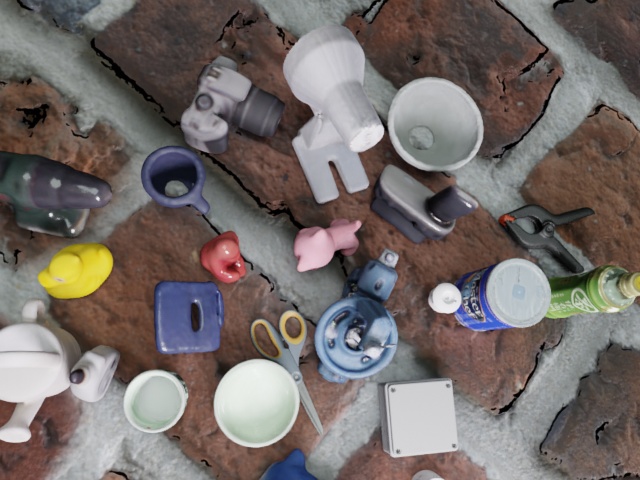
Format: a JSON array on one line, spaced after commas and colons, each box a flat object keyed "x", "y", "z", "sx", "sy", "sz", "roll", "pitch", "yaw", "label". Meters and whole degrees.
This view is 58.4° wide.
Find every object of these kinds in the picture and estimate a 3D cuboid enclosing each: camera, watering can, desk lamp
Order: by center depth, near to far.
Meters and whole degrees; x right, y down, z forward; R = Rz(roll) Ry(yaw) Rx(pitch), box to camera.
[{"x": -0.377, "y": 0.164, "z": 0.736, "sx": 0.101, "sy": 0.194, "sz": 0.173, "roll": -20, "pitch": 83, "yaw": -14, "label": "watering can"}, {"x": 0.025, "y": -0.187, "z": 0.876, "sx": 0.118, "sy": 0.213, "sz": 0.203, "roll": -21, "pitch": 83, "yaw": -14, "label": "desk lamp"}, {"x": -0.132, "y": -0.207, "z": 0.907, "sx": 0.137, "sy": 0.100, "sz": 0.143, "roll": 23, "pitch": 75, "yaw": -6, "label": "camera"}]

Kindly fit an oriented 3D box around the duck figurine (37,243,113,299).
[{"x": -0.353, "y": 0.039, "z": 0.822, "sx": 0.105, "sy": 0.086, "sz": 0.077, "roll": -30, "pitch": 86, "yaw": -15, "label": "duck figurine"}]

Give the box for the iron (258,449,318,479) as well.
[{"x": -0.070, "y": 0.423, "z": 0.772, "sx": 0.118, "sy": 0.141, "sz": 0.258, "roll": 39, "pitch": 74, "yaw": -1, "label": "iron"}]

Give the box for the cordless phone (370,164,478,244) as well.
[{"x": 0.165, "y": -0.073, "z": 0.895, "sx": 0.147, "sy": 0.185, "sz": 0.094, "roll": 33, "pitch": 75, "yaw": -3, "label": "cordless phone"}]

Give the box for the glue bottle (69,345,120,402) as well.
[{"x": -0.305, "y": 0.178, "z": 0.758, "sx": 0.037, "sy": 0.173, "sz": 0.078, "roll": 22, "pitch": 75, "yaw": -6, "label": "glue bottle"}]

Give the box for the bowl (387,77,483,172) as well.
[{"x": 0.187, "y": -0.187, "z": 0.980, "sx": 0.167, "sy": 0.074, "sz": 0.167, "roll": 2, "pitch": 78, "yaw": -11, "label": "bowl"}]

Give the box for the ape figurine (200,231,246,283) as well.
[{"x": -0.142, "y": 0.021, "z": 0.864, "sx": 0.076, "sy": 0.092, "sz": 0.078, "roll": 18, "pitch": 76, "yaw": -7, "label": "ape figurine"}]

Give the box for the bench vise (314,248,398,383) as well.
[{"x": 0.060, "y": 0.103, "z": 0.821, "sx": 0.121, "sy": 0.219, "sz": 0.207, "roll": 8, "pitch": 77, "yaw": -9, "label": "bench vise"}]

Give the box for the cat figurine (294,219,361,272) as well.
[{"x": 0.008, "y": 0.003, "z": 0.884, "sx": 0.128, "sy": 0.117, "sz": 0.067, "roll": -27, "pitch": 85, "yaw": -15, "label": "cat figurine"}]

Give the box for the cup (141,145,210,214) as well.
[{"x": -0.210, "y": -0.077, "z": 0.869, "sx": 0.118, "sy": 0.095, "sz": 0.092, "roll": 45, "pitch": 74, "yaw": 0, "label": "cup"}]

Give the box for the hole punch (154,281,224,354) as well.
[{"x": -0.191, "y": 0.111, "z": 0.837, "sx": 0.101, "sy": 0.091, "sz": 0.109, "roll": -3, "pitch": 79, "yaw": -11, "label": "hole punch"}]

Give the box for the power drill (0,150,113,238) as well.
[{"x": -0.381, "y": -0.064, "z": 0.773, "sx": 0.230, "sy": 0.208, "sz": 0.076, "roll": 12, "pitch": 77, "yaw": -8, "label": "power drill"}]
